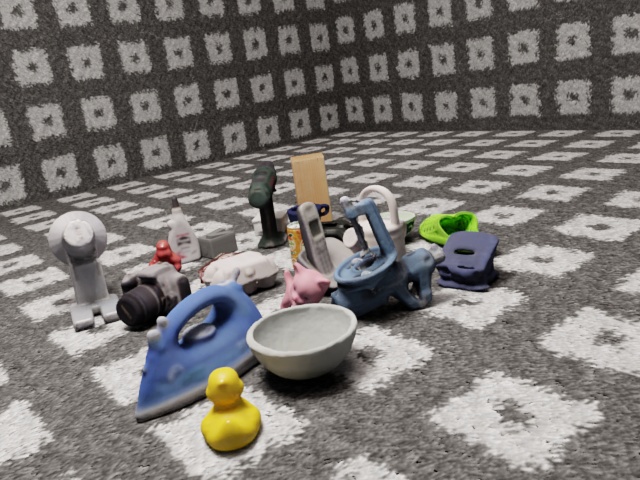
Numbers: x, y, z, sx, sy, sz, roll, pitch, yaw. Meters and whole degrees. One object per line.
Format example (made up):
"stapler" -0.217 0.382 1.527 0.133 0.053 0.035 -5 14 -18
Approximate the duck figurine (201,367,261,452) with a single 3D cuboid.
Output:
"duck figurine" -0.118 0.207 0.727 0.077 0.086 0.104 -10 17 -7

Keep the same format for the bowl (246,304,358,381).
"bowl" -0.022 0.161 0.857 0.167 0.075 0.167 -7 17 2

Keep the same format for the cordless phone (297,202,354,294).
"cordless phone" 0.011 0.004 1.170 0.093 0.185 0.148 2 19 30

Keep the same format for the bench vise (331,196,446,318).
"bench vise" 0.109 0.018 1.017 0.208 0.220 0.121 -16 18 -24

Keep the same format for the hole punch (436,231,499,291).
"hole punch" 0.283 0.039 1.095 0.108 0.091 0.101 6 21 38

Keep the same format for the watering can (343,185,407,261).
"watering can" 0.118 -0.013 1.162 0.100 0.194 0.173 -1 18 23

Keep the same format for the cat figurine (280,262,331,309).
"cat figurine" -0.030 0.090 1.022 0.067 0.118 0.127 -17 19 -27

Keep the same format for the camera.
"camera" -0.350 0.107 1.141 0.142 0.101 0.137 1 19 28

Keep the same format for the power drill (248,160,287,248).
"power drill" -0.141 -0.094 1.525 0.075 0.208 0.229 -7 17 4

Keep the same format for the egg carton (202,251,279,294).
"egg carton" -0.168 0.075 1.220 0.151 0.069 0.107 -18 19 -30

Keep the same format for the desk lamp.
"desk lamp" -0.490 0.050 1.199 0.118 0.214 0.202 -16 18 -24

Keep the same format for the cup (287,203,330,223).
"cup" -0.024 -0.044 1.506 0.118 0.095 0.091 -15 18 -24

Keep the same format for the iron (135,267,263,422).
"iron" -0.187 0.145 0.866 0.118 0.141 0.259 4 20 34

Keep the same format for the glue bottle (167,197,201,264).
"glue bottle" -0.356 -0.026 1.461 0.078 0.173 0.037 -16 19 -26

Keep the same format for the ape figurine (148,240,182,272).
"ape figurine" -0.372 0.045 1.373 0.077 0.092 0.076 -7 17 3
